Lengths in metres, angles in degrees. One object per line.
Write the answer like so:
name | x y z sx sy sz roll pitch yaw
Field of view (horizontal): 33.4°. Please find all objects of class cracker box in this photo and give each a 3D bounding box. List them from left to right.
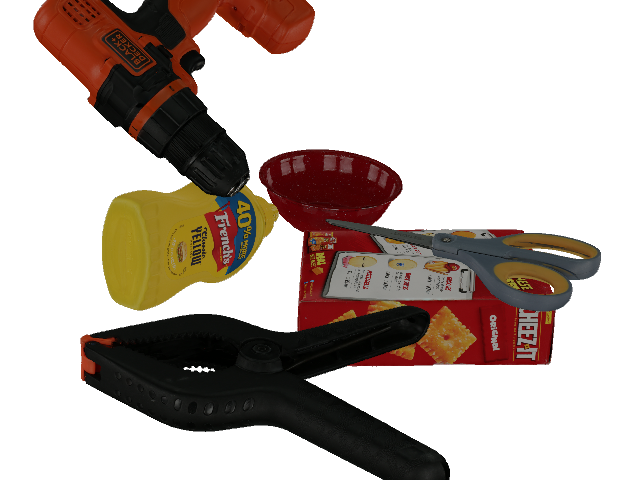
cracker box | 0.088 0.050 0.960 0.213 0.072 0.164 0 22 1

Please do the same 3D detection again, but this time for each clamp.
clamp | -0.028 0.072 0.607 0.210 0.036 0.164 9 25 5

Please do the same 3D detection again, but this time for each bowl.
bowl | 0.009 -0.048 1.201 0.162 0.055 0.162 5 27 -3

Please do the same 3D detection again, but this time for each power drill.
power drill | -0.084 -0.135 0.773 0.187 0.184 0.057 -46 0 -42

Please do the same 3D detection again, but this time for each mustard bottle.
mustard bottle | -0.103 -0.007 0.938 0.058 0.096 0.191 14 20 34

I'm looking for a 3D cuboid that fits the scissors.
scissors | 0.094 0.014 0.751 0.202 0.016 0.096 4 30 11
